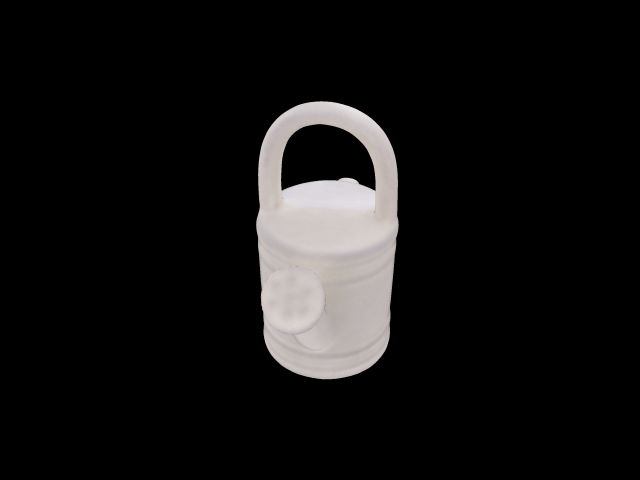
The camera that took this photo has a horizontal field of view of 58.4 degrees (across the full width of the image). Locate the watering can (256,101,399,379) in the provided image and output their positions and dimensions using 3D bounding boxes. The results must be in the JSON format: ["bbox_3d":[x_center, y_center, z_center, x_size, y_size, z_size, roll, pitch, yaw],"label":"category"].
[{"bbox_3d":[0.006,0.002,0.400,0.101,0.194,0.172,-5,36,-7],"label":"watering can"}]
